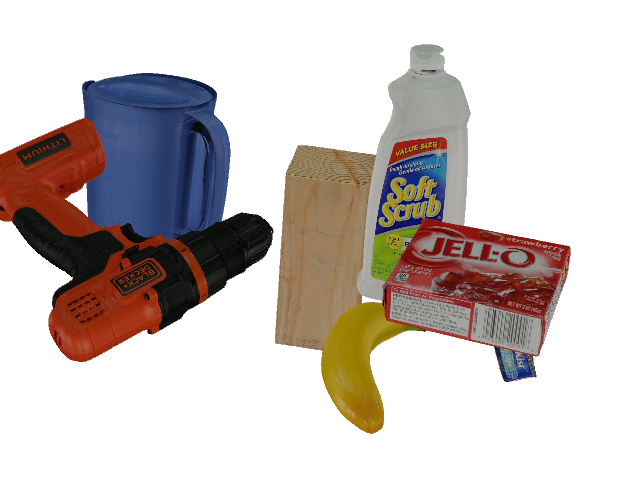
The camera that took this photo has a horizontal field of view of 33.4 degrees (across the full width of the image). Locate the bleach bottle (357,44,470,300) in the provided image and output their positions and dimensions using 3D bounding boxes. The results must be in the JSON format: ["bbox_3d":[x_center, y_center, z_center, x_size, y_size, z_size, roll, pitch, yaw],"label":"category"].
[{"bbox_3d":[0.088,-0.061,1.014,0.103,0.251,0.068,9,29,18],"label":"bleach bottle"}]

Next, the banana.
[{"bbox_3d":[0.035,0.088,0.835,0.070,0.037,0.197,7,22,14],"label":"banana"}]

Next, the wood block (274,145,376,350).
[{"bbox_3d":[0.005,0.010,1.180,0.090,0.206,0.090,8,26,6],"label":"wood block"}]

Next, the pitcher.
[{"bbox_3d":[-0.171,-0.041,1.092,0.145,0.243,0.149,2,22,-8],"label":"pitcher"}]

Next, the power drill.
[{"bbox_3d":[-0.154,-0.013,0.812,0.184,0.057,0.188,-29,57,-29],"label":"power drill"}]

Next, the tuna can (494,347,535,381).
[{"bbox_3d":[0.197,0.102,1.103,0.034,0.086,0.086,-13,-3,11],"label":"tuna can"}]

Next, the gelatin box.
[{"bbox_3d":[0.087,0.023,0.594,0.089,0.030,0.073,13,35,18],"label":"gelatin box"}]
